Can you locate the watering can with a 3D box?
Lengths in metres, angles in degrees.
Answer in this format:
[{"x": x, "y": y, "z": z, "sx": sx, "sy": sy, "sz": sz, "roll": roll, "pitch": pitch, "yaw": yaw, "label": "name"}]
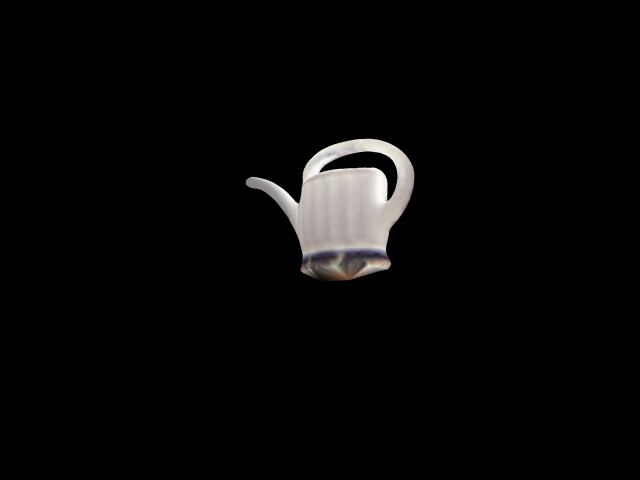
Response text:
[{"x": 0.003, "y": -0.043, "z": 0.850, "sx": 0.346, "sy": 0.227, "sz": 0.103, "roll": -9, "pitch": -15, "yaw": 38, "label": "watering can"}]
